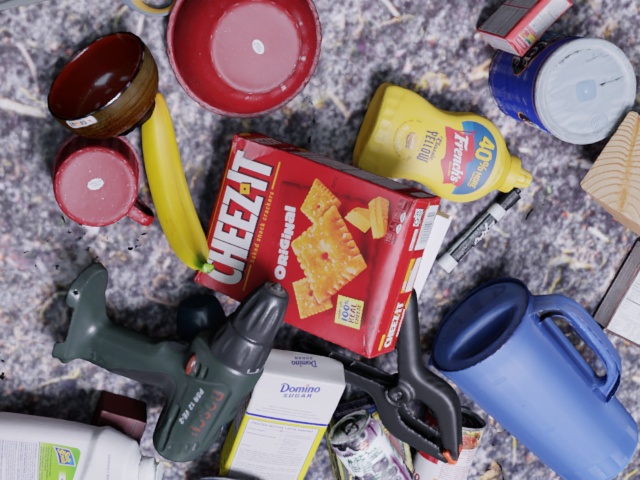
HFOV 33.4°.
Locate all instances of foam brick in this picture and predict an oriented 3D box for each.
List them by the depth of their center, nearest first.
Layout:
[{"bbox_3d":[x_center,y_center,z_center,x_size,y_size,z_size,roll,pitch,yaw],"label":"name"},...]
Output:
[{"bbox_3d":[-0.222,0.213,1.150,0.053,0.051,0.078,19,101,-15],"label":"foam brick"}]

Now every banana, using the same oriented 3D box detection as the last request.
[{"bbox_3d":[-0.145,-0.050,1.078,0.037,0.070,0.198,-12,76,-36],"label":"banana"}]

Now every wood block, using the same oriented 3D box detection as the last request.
[{"bbox_3d":[0.350,-0.050,1.101,0.090,0.205,0.091,37,98,26],"label":"wood block"}]

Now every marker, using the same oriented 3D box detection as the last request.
[{"bbox_3d":[0.177,-0.013,1.179,0.020,0.020,0.121,42,93,-17],"label":"marker"}]

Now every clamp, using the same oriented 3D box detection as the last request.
[{"bbox_3d":[0.090,0.147,1.123,0.210,0.036,0.165,47,125,-5],"label":"clamp"}]

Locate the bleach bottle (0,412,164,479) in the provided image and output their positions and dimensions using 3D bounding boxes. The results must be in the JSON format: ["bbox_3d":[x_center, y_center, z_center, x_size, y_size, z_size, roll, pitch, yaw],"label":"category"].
[{"bbox_3d":[-0.287,0.233,1.098,0.251,0.068,0.102,6,104,6],"label":"bleach bottle"}]

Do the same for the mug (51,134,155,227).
[{"bbox_3d":[-0.214,-0.053,1.065,0.117,0.081,0.093,42,94,-17],"label":"mug"}]

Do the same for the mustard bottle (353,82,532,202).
[{"bbox_3d":[0.138,-0.092,1.131,0.191,0.058,0.096,18,99,-15],"label":"mustard bottle"}]

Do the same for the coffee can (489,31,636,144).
[{"bbox_3d":[0.243,-0.160,1.089,0.102,0.140,0.103,-3,105,-10],"label":"coffee can"}]

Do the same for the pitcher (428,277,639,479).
[{"bbox_3d":[0.252,0.161,1.178,0.242,0.149,0.145,44,82,-21],"label":"pitcher"}]

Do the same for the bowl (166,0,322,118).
[{"bbox_3d":[-0.069,-0.195,1.061,0.162,0.055,0.162,-5,109,-14],"label":"bowl"}]

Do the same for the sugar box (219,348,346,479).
[{"bbox_3d":[-0.043,0.194,1.147,0.093,0.048,0.176,12,125,-14],"label":"sugar box"}]

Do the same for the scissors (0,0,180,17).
[{"bbox_3d":[-0.220,-0.237,1.050,0.201,0.016,0.096,-30,108,-1],"label":"scissors"}]

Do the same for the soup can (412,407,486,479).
[{"bbox_3d":[0.142,0.246,1.216,0.068,0.068,0.102,12,103,-13],"label":"soup can"}]

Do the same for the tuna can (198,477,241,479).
[{"bbox_3d":[-0.095,0.286,1.172,0.086,0.086,0.033,15,67,-14],"label":"tuna can"}]

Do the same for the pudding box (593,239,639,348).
[{"bbox_3d":[0.381,0.068,1.228,0.090,0.039,0.113,26,97,-15],"label":"pudding box"}]

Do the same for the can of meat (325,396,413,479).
[{"bbox_3d":[0.053,0.227,1.201,0.084,0.057,0.102,-14,106,-9],"label":"can of meat"}]

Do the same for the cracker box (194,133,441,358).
[{"bbox_3d":[-0.007,0.001,1.064,0.214,0.072,0.164,21,102,24],"label":"cracker box"}]

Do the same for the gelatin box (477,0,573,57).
[{"bbox_3d":[0.208,-0.227,1.092,0.073,0.089,0.030,-46,109,4],"label":"gelatin box"}]
